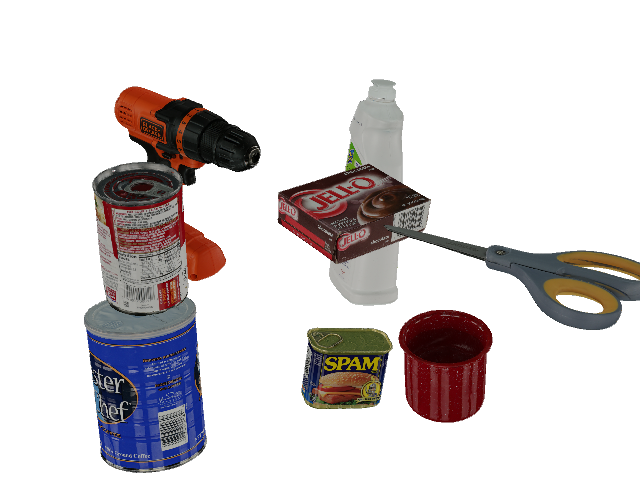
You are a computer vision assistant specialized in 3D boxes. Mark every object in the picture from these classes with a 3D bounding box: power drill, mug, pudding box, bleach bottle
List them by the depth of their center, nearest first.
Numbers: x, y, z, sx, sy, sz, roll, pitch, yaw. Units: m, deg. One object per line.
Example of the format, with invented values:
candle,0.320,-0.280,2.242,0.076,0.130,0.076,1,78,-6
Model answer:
pudding box,0.030,-0.027,0.983,0.113,0.039,0.090,-18,37,-34
mug,0.134,0.124,1.091,0.093,0.081,0.117,20,39,32
power drill,-0.137,-0.055,1.112,0.185,0.188,0.057,26,37,32
bleach bottle,0.061,-0.058,1.235,0.068,0.251,0.103,-2,23,-20

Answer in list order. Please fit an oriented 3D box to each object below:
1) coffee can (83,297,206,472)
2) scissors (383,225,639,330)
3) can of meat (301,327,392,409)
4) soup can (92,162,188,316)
coffee can,-0.163,0.131,1.004,0.103,0.140,0.103,-3,18,1
scissors,0.130,0.023,0.750,0.202,0.016,0.096,8,30,17
can of meat,0.030,0.157,1.301,0.102,0.084,0.057,2,24,-15
soup can,-0.138,-0.001,0.831,0.068,0.102,0.068,0,30,0
